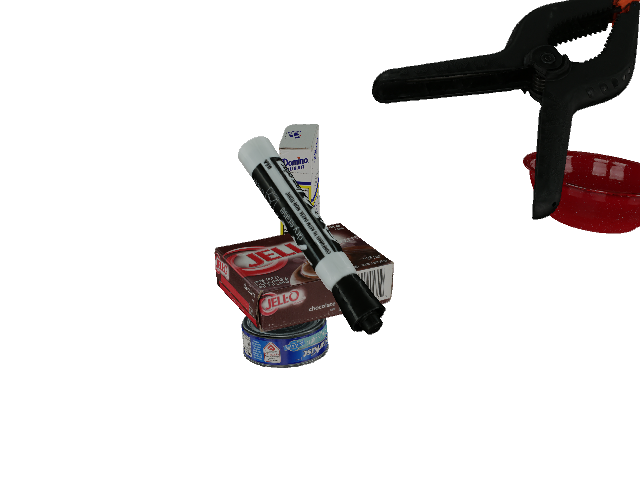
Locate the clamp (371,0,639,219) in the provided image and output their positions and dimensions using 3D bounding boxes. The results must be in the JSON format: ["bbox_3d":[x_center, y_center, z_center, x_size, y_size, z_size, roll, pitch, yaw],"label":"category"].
[{"bbox_3d":[0.166,-0.111,0.770,0.209,0.165,0.036,-32,-29,-18],"label":"clamp"}]

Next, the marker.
[{"bbox_3d":[-0.005,-0.003,0.530,0.020,0.121,0.020,-27,-27,-15],"label":"marker"}]

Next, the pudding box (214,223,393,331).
[{"bbox_3d":[-0.014,0.026,0.816,0.113,0.039,0.090,-10,25,-24],"label":"pudding box"}]

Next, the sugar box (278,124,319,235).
[{"bbox_3d":[-0.025,-0.042,1.269,0.048,0.176,0.093,-1,23,5],"label":"sugar box"}]

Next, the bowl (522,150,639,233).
[{"bbox_3d":[0.289,-0.048,1.121,0.162,0.055,0.162,6,20,-2],"label":"bowl"}]

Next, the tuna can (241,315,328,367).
[{"bbox_3d":[-0.035,0.093,1.060,0.086,0.034,0.086,-3,20,1],"label":"tuna can"}]
